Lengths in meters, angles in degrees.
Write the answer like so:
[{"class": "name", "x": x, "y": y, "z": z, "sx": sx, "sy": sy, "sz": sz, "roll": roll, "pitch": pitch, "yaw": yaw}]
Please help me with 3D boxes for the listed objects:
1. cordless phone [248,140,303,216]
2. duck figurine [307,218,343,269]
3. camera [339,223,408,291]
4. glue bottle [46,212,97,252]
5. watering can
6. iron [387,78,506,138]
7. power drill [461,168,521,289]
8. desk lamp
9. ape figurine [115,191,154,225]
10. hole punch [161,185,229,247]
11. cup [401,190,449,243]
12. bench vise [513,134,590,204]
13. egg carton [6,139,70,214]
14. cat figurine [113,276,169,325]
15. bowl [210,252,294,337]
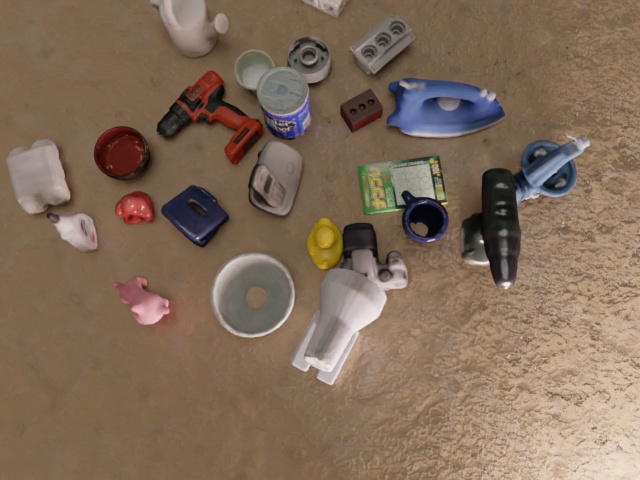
[{"class": "cordless phone", "x": -0.094, "y": -0.136, "z": 1.136, "sx": 0.094, "sy": 0.185, "sz": 0.148, "roll": 12, "pitch": 80, "yaw": 4}, {"class": "duck figurine", "x": 0.011, "y": 0.004, "z": 1.159, "sx": 0.077, "sy": 0.086, "sz": 0.104, "roll": -2, "pitch": 80, "yaw": 1}, {"class": "camera", "x": 0.099, "y": 0.034, "z": 1.145, "sx": 0.143, "sy": 0.101, "sz": 0.137, "roll": -4, "pitch": 79, "yaw": 0}, {"class": "glue bottle", "x": -0.492, "y": -0.027, "z": 1.129, "sx": 0.037, "sy": 0.173, "sz": 0.078, "roll": -19, "pitch": 80, "yaw": -2}, {"class": "watering can", "x": -0.275, "y": -0.474, "z": 1.197, "sx": 0.173, "sy": 0.194, "sz": 0.101, "roll": 0, "pitch": 79, "yaw": 1}, {"class": "iron", "x": 0.271, "y": -0.289, "z": 1.180, "sx": 0.258, "sy": 0.141, "sz": 0.119, "roll": 3, "pitch": 80, "yaw": 2}, {"class": "power drill", "x": 0.329, "y": -0.011, "z": 1.094, "sx": 0.075, "sy": 0.208, "sz": 0.230, "roll": 2, "pitch": 80, "yaw": 2}, {"class": "desk lamp", "x": 0.030, "y": 0.165, "z": 1.064, "sx": 0.118, "sy": 0.213, "sz": 0.203, "roll": 26, "pitch": 81, "yaw": 6}, {"class": "ape figurine", "x": -0.383, "y": -0.069, "z": 1.176, "sx": 0.077, "sy": 0.092, "sz": 0.076, "roll": 28, "pitch": 81, "yaw": 6}, {"class": "hole punch", "x": -0.255, "y": -0.055, "z": 1.172, "sx": 0.108, "sy": 0.091, "sz": 0.101, "roll": 40, "pitch": 83, "yaw": 8}, {"class": "cup", "x": 0.199, "y": -0.043, "z": 1.160, "sx": 0.092, "sy": 0.095, "sz": 0.117, "roll": -36, "pitch": 81, "yaw": -5}, {"class": "bench vise", "x": 0.425, "y": -0.118, "z": 1.106, "sx": 0.121, "sy": 0.220, "sz": 0.207, "roll": 42, "pitch": 83, "yaw": 8}, {"class": "egg carton", "x": -0.590, "y": -0.133, "z": 1.203, "sx": 0.107, "sy": 0.069, "sz": 0.150, "roll": -20, "pitch": 80, "yaw": -3}, {"class": "cat figurine", "x": -0.352, "y": 0.122, "z": 1.128, "sx": 0.127, "sy": 0.118, "sz": 0.067, "roll": 37, "pitch": 82, "yaw": 7}, {"class": "bowl", "x": -0.131, "y": 0.111, "z": 1.148, "sx": 0.167, "sy": 0.075, "sz": 0.167, "roll": 0, "pitch": 80, "yaw": 1}]
